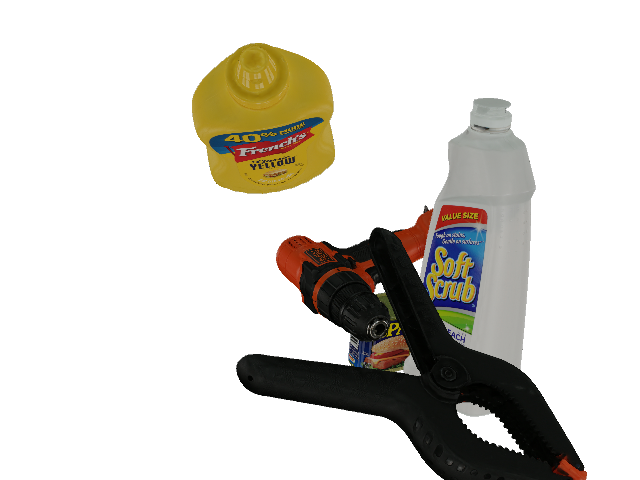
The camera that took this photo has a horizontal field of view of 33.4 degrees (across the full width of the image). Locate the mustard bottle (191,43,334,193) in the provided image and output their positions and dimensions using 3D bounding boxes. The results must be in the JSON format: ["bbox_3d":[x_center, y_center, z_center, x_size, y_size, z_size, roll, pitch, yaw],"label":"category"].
[{"bbox_3d":[-0.039,-0.087,0.740,0.096,0.058,0.191,-9,-14,-1],"label":"mustard bottle"}]

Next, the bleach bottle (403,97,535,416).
[{"bbox_3d":[0.121,0.010,0.853,0.067,0.251,0.103,-14,27,-32],"label":"bleach bottle"}]

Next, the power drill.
[{"bbox_3d":[0.071,0.029,1.041,0.187,0.057,0.185,-13,29,-24],"label":"power drill"}]

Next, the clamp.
[{"bbox_3d":[0.063,0.094,0.653,0.164,0.210,0.036,-35,-22,-38],"label":"clamp"}]

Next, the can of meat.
[{"bbox_3d":[0.085,0.114,1.315,0.101,0.084,0.057,-8,29,-25],"label":"can of meat"}]
